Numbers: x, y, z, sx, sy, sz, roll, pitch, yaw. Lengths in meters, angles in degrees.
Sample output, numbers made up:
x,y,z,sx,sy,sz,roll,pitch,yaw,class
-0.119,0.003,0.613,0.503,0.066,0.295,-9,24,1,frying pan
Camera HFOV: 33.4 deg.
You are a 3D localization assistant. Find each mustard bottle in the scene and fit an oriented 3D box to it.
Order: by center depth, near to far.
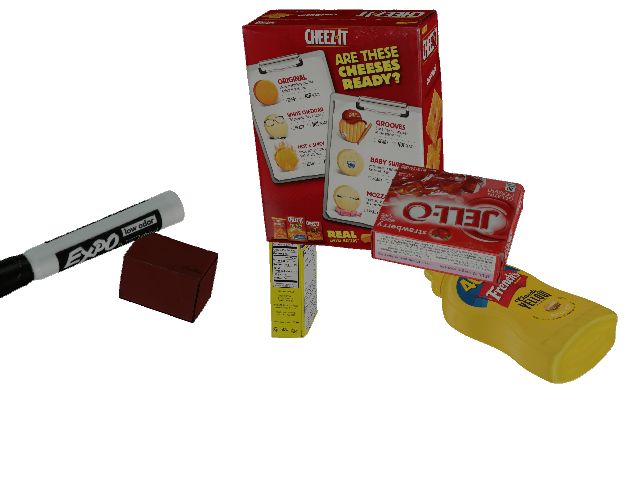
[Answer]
x,y,z,sx,sy,sz,roll,pitch,yaw,class
0.172,0.062,0.995,0.096,0.058,0.192,-27,38,-33,mustard bottle

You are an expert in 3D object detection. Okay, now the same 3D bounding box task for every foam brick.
x,y,z,sx,sy,sz,roll,pitch,yaw,class
-0.143,0.033,1.003,0.078,0.051,0.053,19,33,7,foam brick

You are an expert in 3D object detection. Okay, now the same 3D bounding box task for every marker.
x,y,z,sx,sy,sz,roll,pitch,yaw,class
-0.128,0.002,0.571,0.120,0.020,0.020,-25,14,-32,marker

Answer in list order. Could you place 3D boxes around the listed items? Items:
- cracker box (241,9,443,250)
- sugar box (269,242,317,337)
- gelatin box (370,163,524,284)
x,y,z,sx,sy,sz,roll,pitch,yaw,class
0.026,-0.100,0.974,0.164,0.214,0.072,5,27,20,cracker box
-0.032,0.017,1.243,0.048,0.176,0.093,0,17,10,sugar box
0.085,-0.013,0.714,0.089,0.030,0.073,11,45,15,gelatin box
